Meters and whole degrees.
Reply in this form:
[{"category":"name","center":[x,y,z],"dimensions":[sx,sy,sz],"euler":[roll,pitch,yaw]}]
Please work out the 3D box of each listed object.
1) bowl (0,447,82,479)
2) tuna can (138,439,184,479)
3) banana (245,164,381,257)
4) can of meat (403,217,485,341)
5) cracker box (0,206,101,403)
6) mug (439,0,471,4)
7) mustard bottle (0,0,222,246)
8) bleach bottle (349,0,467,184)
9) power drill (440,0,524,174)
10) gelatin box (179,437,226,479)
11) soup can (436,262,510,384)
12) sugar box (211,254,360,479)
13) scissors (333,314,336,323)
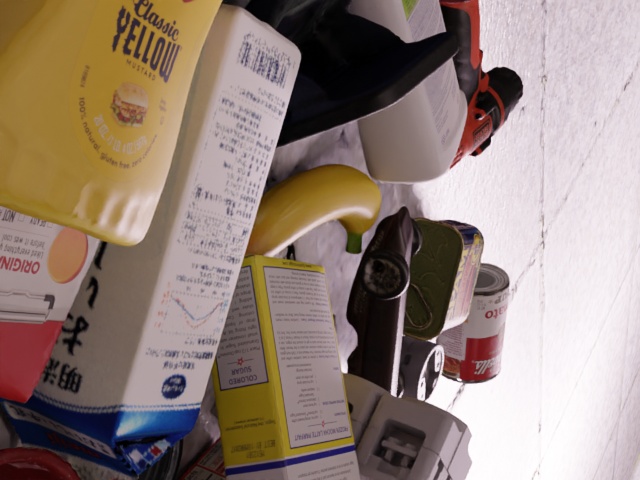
[{"category":"bowl","center":[-0.169,0.157,0.453],"dimensions":[0.161,0.055,0.162],"euler":[-41,139,-49]},{"category":"tuna can","center":[-0.111,0.121,0.575],"dimensions":[0.086,0.034,0.086],"euler":[-41,139,-49]},{"category":"banana","center":[0.000,-0.017,0.717],"dimensions":[0.197,0.037,0.069],"euler":[-3,105,-63]},{"category":"can of meat","center":[0.102,0.031,0.931],"dimensions":[0.083,0.057,0.102],"euler":[-6,110,-66]},{"category":"cracker box","center":[-0.132,-0.065,0.382],"dimensions":[0.213,0.072,0.164],"euler":[-68,154,-11]},{"category":"mug","center":[0.101,-0.221,0.717],"dimensions":[0.081,0.117,0.093],"euler":[-65,149,-29]},{"category":"mustard bottle","center":[-0.063,-0.099,0.345],"dimensions":[0.096,0.058,0.191],"euler":[26,82,-61]},{"category":"bleach bottle","center":[0.044,-0.158,0.694],"dimensions":[0.251,0.068,0.102],"euler":[73,27,-43]},{"category":"power drill","center":[0.127,-0.161,0.867],"dimensions":[0.184,0.057,0.188],"euler":[-43,140,-48]},{"category":"gelatin box","center":[-0.046,0.167,0.670],"dimensions":[0.073,0.089,0.030],"euler":[-44,143,-46]},{"category":"soup can","center":[0.146,0.079,1.036],"dimensions":[0.068,0.069,0.102],"euler":[-37,136,-52]},{"category":"sugar box","center":[-0.019,0.100,0.608],"dimensions":[0.093,0.048,0.176],"euler":[12,69,-63]},{"category":"scissors","center":[-0.005,0.162,0.835],"dimensions":[0.096,0.016,0.202],"euler":[-48,144,-42]}]
